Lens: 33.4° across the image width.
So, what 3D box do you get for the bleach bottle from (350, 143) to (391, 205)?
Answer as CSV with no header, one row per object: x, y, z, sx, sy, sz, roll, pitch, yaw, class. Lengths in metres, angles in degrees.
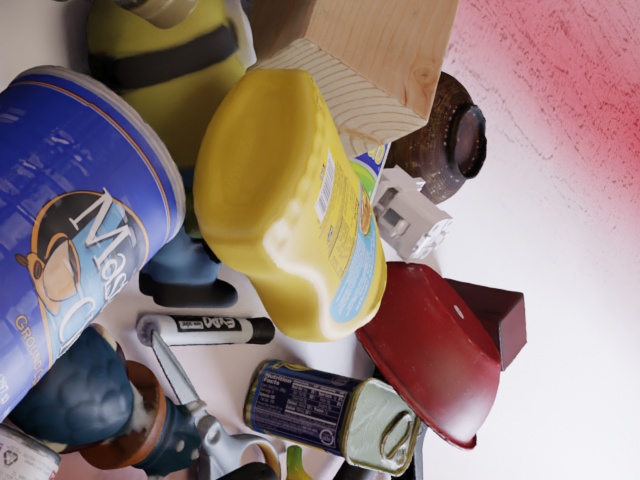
0.013,-0.089,0.709,0.102,0.068,0.250,49,55,-50,bleach bottle

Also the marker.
-0.066,0.056,0.659,0.120,0.020,0.020,8,91,-58,marker

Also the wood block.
0.027,-0.161,0.637,0.090,0.090,0.206,31,61,-27,wood block

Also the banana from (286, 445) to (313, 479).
0.021,0.239,0.741,0.198,0.037,0.069,64,27,-6,banana

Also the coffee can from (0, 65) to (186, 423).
-0.139,0.006,0.457,0.140,0.103,0.103,-52,137,-37,coffee can

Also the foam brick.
0.131,0.072,0.917,0.052,0.078,0.051,-40,131,-44,foam brick

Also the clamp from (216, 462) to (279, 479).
-0.108,0.183,0.592,0.171,0.039,0.120,-5,129,-43,clamp

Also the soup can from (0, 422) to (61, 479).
-0.168,0.131,0.475,0.068,0.069,0.102,52,54,-49,soup can

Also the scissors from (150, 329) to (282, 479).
-0.076,0.137,0.656,0.096,0.016,0.201,-64,148,-19,scissors

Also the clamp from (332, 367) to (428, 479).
0.068,0.154,0.875,0.164,0.036,0.210,45,59,-52,clamp

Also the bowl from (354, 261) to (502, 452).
0.081,0.069,0.766,0.055,0.162,0.162,-39,147,12,bowl

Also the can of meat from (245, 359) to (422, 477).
0.010,0.120,0.733,0.102,0.084,0.057,31,72,-56,can of meat

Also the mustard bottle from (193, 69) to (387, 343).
-0.004,0.001,0.567,0.191,0.058,0.096,58,39,-57,mustard bottle
